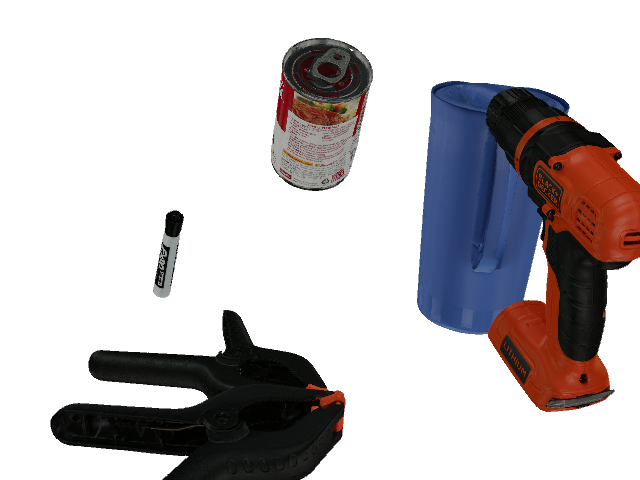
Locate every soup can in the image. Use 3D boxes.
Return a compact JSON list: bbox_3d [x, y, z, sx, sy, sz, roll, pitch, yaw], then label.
[{"bbox_3d":[-0.001,-0.096,0.824,0.068,0.068,0.102,0,-38,-9],"label":"soup can"}]

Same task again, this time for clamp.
[{"bbox_3d":[-0.068,0.106,0.905,0.210,0.036,0.164,12,21,35],"label":"clamp"},{"bbox_3d":[-0.058,0.122,0.601,0.171,0.039,0.120,-7,34,-19],"label":"clamp"}]

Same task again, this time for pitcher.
[{"bbox_3d":[0.163,-0.029,1.063,0.148,0.243,0.145,-16,30,-42],"label":"pitcher"}]

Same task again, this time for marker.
[{"bbox_3d":[-0.163,0.014,1.142,0.020,0.121,0.020,9,43,-9],"label":"marker"}]

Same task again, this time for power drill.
[{"bbox_3d":[0.156,0.007,0.727,0.057,0.188,0.184,-10,34,-12],"label":"power drill"}]
